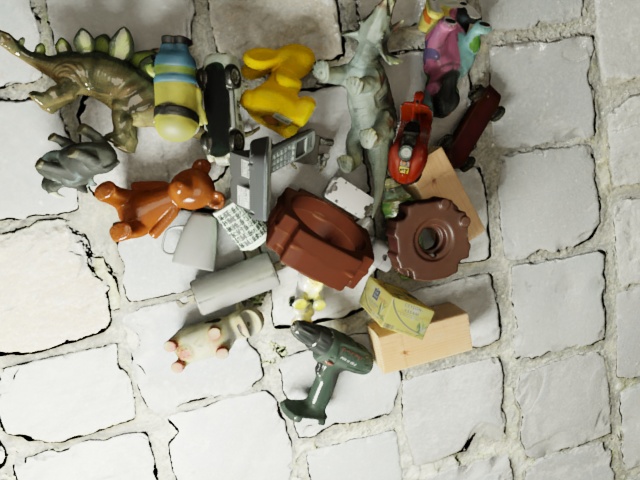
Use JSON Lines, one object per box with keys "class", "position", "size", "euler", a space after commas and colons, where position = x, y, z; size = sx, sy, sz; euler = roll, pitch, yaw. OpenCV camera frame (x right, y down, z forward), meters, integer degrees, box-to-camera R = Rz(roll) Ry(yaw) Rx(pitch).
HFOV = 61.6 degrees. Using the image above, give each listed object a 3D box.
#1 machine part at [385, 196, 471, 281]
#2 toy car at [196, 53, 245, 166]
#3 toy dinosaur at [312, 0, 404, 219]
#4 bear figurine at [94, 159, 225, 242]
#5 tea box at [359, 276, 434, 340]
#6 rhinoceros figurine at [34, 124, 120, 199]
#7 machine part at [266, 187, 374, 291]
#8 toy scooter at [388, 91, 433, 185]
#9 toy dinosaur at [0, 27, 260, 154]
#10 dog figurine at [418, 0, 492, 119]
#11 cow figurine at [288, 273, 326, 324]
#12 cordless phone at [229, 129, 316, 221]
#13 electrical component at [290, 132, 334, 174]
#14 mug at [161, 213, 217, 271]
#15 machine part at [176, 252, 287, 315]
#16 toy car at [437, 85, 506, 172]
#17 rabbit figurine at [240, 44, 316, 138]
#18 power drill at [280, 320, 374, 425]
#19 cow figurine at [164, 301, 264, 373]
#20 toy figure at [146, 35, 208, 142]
{"class": "machine part", "position": [0.218, -0.002, 1.074], "size": [0.179, 0.056, 0.179], "euler": [-2, 98, -13]}
{"class": "toy car", "position": [-0.179, -0.238, 0.985], "size": [0.074, 0.056, 0.201], "euler": [0, 98, 19]}
{"class": "toy dinosaur", "position": [0.103, -0.263, 1.069], "size": [0.192, 0.131, 0.404], "euler": [-35, 126, -41]}
{"class": "bear figurine", "position": [-0.289, -0.077, 0.999], "size": [0.196, 0.132, 0.120], "euler": [-22, 83, 9]}
{"class": "tea box", "position": [0.154, 0.138, 1.121], "size": [0.098, 0.170, 0.068], "euler": [20, 95, -16]}
{"class": "rhinoceros figurine", "position": [-0.437, -0.134, 0.955], "size": [0.112, 0.190, 0.073], "euler": [36, 48, -47]}
{"class": "machine part", "position": [-0.002, -0.003, 1.044], "size": [0.201, 0.201, 0.087], "euler": [26, 114, -15]}
{"class": "toy scooter", "position": [0.178, -0.203, 1.028], "size": [0.075, 0.135, 0.184], "euler": [13, 66, 11]}
{"class": "toy dinosaur", "position": [-0.341, -0.262, 0.983], "size": [0.471, 0.105, 0.198], "euler": [26, 88, -26]}
{"class": "dog figurine", "position": [0.247, -0.358, 1.102], "size": [0.108, 0.192, 0.219], "euler": [0, 133, -16]}
{"class": "cow figurine", "position": [-0.026, 0.107, 1.125], "size": [0.068, 0.098, 0.167], "euler": [14, 115, -20]}
{"class": "cordless phone", "position": [-0.077, -0.133, 1.017], "size": [0.184, 0.089, 0.146], "euler": [-34, 141, -41]}
{"class": "electrical component", "position": [-0.025, -0.178, 1.094], "size": [0.102, 0.045, 0.078], "euler": [12, 97, -14]}
{"class": "mug", "position": [-0.252, -0.001, 1.061], "size": [0.109, 0.081, 0.107], "euler": [14, 84, -9]}
{"class": "machine part", "position": [-0.171, 0.088, 1.089], "size": [0.243, 0.079, 0.079], "euler": [-22, 103, -8]}
{"class": "toy car", "position": [0.323, -0.241, 1.152], "size": [0.089, 0.053, 0.202], "euler": [35, 79, -18]}
{"class": "rabbit figurine", "position": [-0.077, -0.306, 1.043], "size": [0.162, 0.122, 0.173], "euler": [25, 79, -6]}
{"class": "power drill", "position": [-0.007, 0.280, 1.139], "size": [0.232, 0.086, 0.207], "euler": [22, 93, -34]}
{"class": "cow figurine", "position": [-0.204, 0.189, 1.087], "size": [0.195, 0.127, 0.085], "euler": [-20, 103, 6]}
{"class": "toy figure", "position": [-0.253, -0.261, 0.930], "size": [0.082, 0.089, 0.180], "euler": [5, 100, 24]}
